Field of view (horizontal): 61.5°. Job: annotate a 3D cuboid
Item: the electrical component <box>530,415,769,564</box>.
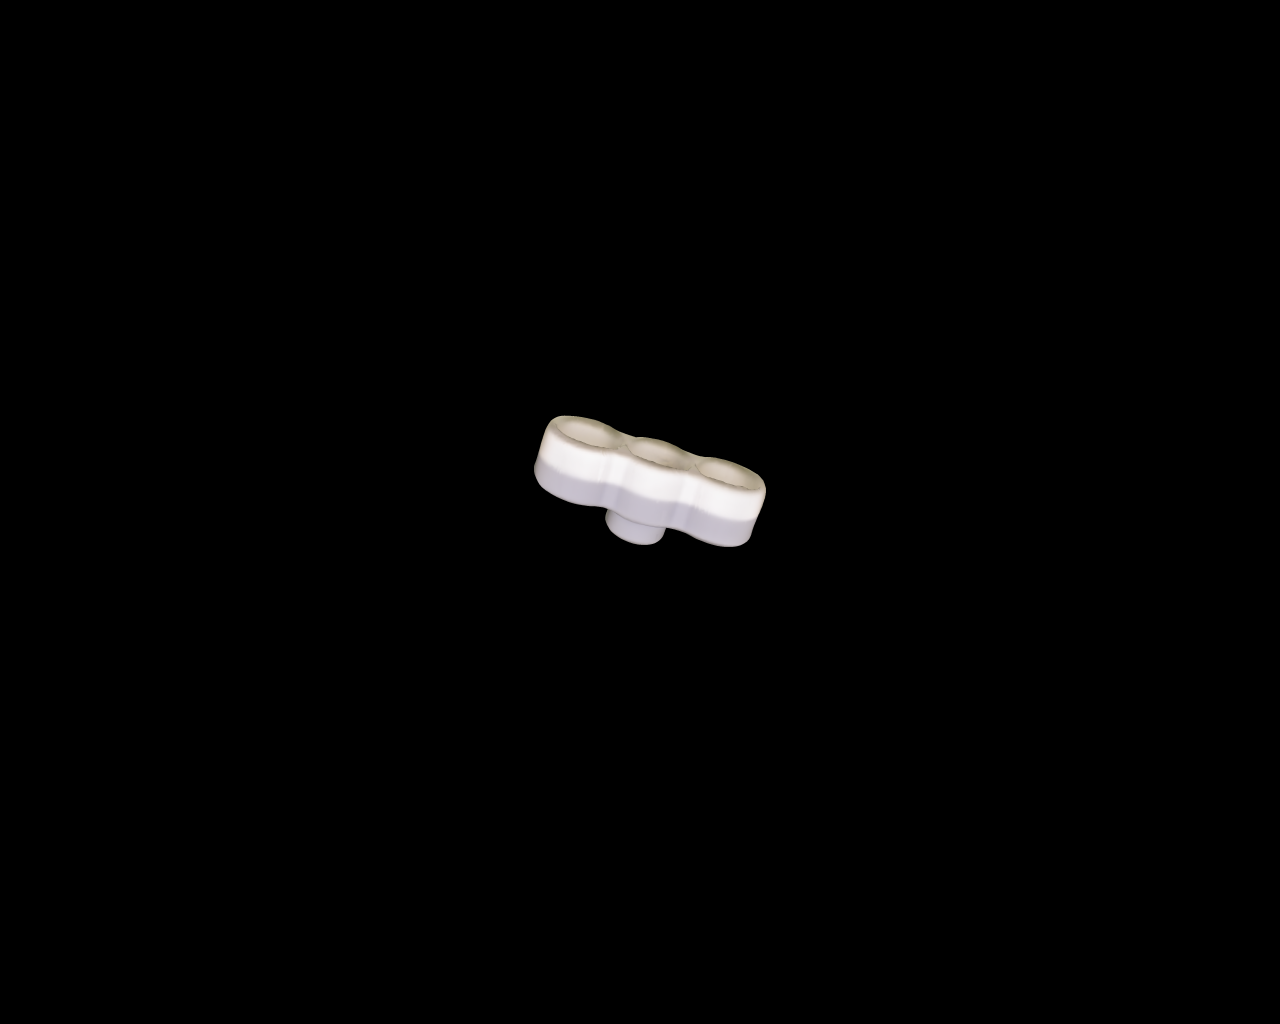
[{"bbox_3d":[0.001,-0.003,0.650,0.138,0.073,0.052,17,22,-7],"label":"electrical component"}]
